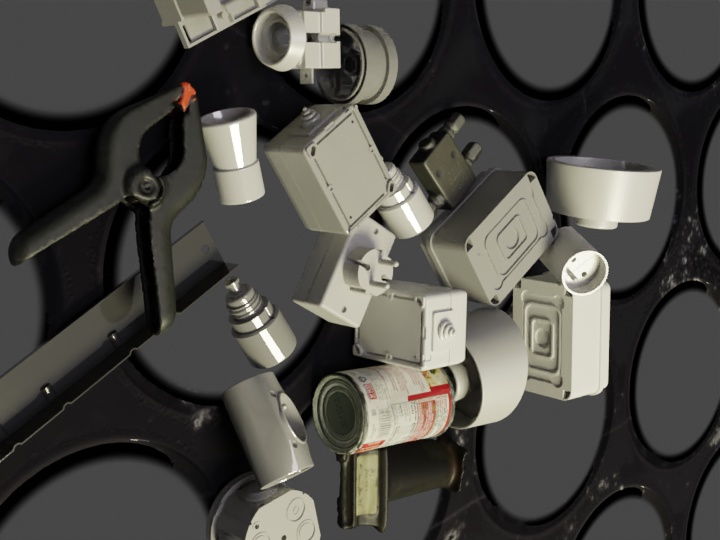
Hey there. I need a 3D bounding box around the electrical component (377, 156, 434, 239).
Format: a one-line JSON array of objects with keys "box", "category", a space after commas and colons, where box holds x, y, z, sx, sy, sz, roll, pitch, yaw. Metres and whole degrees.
[{"box": [0.030, -0.062, 0.892, 0.040, 0.040, 0.078, -50, 125, -26], "category": "electrical component"}]

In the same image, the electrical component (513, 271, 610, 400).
[{"box": [0.194, 0.062, 1.033, 0.057, 0.078, 0.113, -8, 101, -38], "category": "electrical component"}]

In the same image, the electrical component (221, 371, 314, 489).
[{"box": [-0.065, 0.121, 0.820, 0.077, 0.044, 0.079, 65, 8, 12], "category": "electrical component"}]

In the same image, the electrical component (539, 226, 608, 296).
[{"box": [0.192, -0.013, 0.990, 0.043, 0.081, 0.043, -4, 114, -10], "category": "electrical component"}]

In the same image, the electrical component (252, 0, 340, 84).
[{"box": [-0.047, -0.172, 0.802, 0.055, 0.048, 0.066, -12, 104, -49], "category": "electrical component"}]

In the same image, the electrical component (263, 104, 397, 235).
[{"box": [-0.028, -0.083, 0.821, 0.061, 0.061, 0.096, -45, 123, -28], "category": "electrical component"}]

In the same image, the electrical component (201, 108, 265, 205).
[{"box": [-0.091, -0.080, 0.779, 0.044, 0.044, 0.065, -27, 119, -37], "category": "electrical component"}]

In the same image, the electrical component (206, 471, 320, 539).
[{"box": [-0.074, 0.199, 0.828, 0.080, 0.051, 0.080, -7, 101, -41], "category": "electrical component"}]

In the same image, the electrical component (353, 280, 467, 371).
[{"box": [0.048, 0.044, 0.885, 0.061, 0.096, 0.061, -6, 100, -44], "category": "electrical component"}]

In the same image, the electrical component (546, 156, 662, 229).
[{"box": [0.230, -0.072, 1.030, 0.108, 0.108, 0.060, -7, 107, -42], "category": "electrical component"}]

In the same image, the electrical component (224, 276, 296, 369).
[{"box": [-0.079, 0.038, 0.807, 0.040, 0.040, 0.078, -45, 123, -28], "category": "electrical component"}]

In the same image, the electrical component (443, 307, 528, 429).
[{"box": [0.096, 0.087, 0.936, 0.064, 0.099, 0.099, -14, 105, -34], "category": "electrical component"}]

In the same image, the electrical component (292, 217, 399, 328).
[{"box": [0.000, 0.000, 0.849, 0.047, 0.076, 0.083, 33, 74, -40], "category": "electrical component"}]

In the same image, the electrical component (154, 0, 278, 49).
[{"box": [-0.083, -0.216, 0.750, 0.121, 0.063, 0.078, -38, 120, -32], "category": "electrical component"}]

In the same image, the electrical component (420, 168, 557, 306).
[{"box": [0.115, -0.031, 0.962, 0.113, 0.057, 0.078, -46, 124, -28], "category": "electrical component"}]
